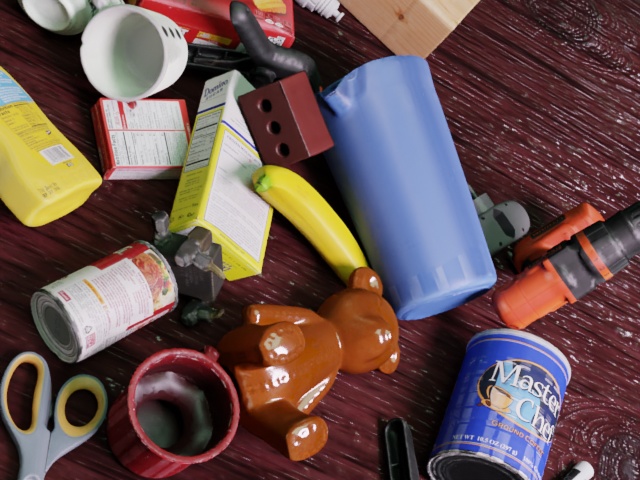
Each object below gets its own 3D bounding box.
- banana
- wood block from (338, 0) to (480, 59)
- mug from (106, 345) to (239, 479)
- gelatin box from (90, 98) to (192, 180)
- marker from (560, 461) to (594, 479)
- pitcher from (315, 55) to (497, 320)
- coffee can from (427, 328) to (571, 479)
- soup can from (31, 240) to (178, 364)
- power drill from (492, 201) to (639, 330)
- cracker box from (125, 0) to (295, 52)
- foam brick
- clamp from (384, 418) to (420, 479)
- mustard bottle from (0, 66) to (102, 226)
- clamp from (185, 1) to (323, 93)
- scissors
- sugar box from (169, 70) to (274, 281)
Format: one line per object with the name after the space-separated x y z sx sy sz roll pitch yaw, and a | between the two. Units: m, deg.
-0.009 -0.015 1.003 0.197 0.037 0.069 43 32 -40 | banana
0.071 -0.304 1.199 0.206 0.091 0.090 43 53 -4 | wood block
-0.118 0.135 0.866 0.093 0.082 0.117 34 54 -10 | mug
-0.164 -0.094 0.994 0.089 0.030 0.073 -3 69 -31 | gelatin box
0.226 0.253 1.039 0.120 0.020 0.020 -28 81 -37 | marker
0.090 -0.049 1.062 0.149 0.145 0.243 -16 77 -16 | pitcher
0.169 0.168 0.998 0.102 0.103 0.140 33 54 -11 | coffee can
-0.178 0.051 0.886 0.102 0.069 0.068 -29 82 -36 | soup can
0.256 0.010 1.062 0.057 0.184 0.187 57 14 -1 | power drill
-0.114 -0.293 1.100 0.164 0.072 0.213 10 60 -26 | cracker box
-0.032 -0.111 0.999 0.051 0.053 0.078 -37 107 -56 | foam brick
0.080 0.265 0.929 0.210 0.036 0.164 56 36 -4 | clamp
-0.277 -0.102 0.909 0.191 0.058 0.096 49 27 2 | mustard bottle
-0.056 -0.178 1.045 0.171 0.120 0.039 16 71 -31 | clamp
-0.207 0.184 0.832 0.096 0.016 0.202 2 65 -29 | scissors
-0.082 -0.061 0.995 0.093 0.048 0.176 42 43 -40 | sugar box
